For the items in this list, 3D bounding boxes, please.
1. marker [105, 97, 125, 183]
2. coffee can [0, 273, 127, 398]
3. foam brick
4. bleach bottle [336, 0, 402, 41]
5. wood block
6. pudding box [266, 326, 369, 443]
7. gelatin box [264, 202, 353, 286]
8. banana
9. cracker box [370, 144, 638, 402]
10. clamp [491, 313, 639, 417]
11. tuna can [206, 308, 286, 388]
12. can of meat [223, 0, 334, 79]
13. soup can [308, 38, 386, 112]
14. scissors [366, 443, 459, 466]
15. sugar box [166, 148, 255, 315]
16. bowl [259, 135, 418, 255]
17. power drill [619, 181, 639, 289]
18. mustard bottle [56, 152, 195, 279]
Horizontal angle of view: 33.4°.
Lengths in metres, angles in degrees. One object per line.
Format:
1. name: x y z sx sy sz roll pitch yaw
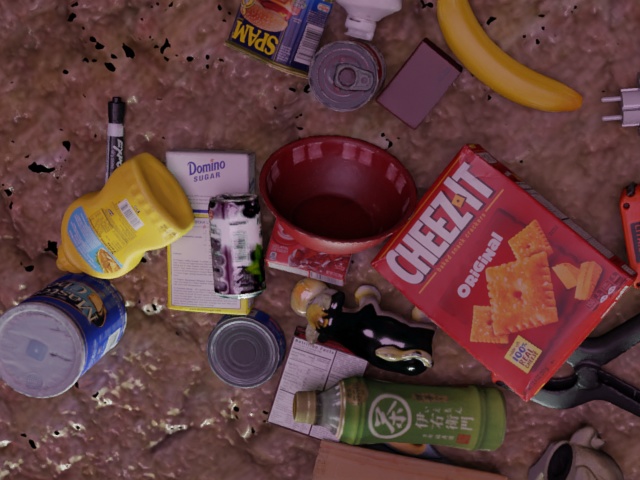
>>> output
1. marker: -0.225 -0.097 1.171 0.020 0.020 0.121 7 104 8
2. coffee can: -0.281 0.099 1.160 0.103 0.140 0.103 2 103 8
3. foam brick: 0.102 -0.159 1.088 0.053 0.051 0.078 39 106 -2
4. bleach bottle: 0.078 -0.319 1.043 0.102 0.068 0.251 17 102 8
5. wood block: 0.090 0.295 1.153 0.206 0.090 0.091 11 127 5
6. pudding box: -0.002 0.162 1.182 0.090 0.039 0.113 19 103 4
7. gelatin box: -0.008 0.001 1.136 0.089 0.030 0.073 15 74 5
8. banana: 0.178 -0.191 1.075 0.070 0.037 0.198 -40 94 15
9. cracker box: 0.184 0.030 1.081 0.214 0.072 0.164 41 105 14
10. clamp: 0.286 0.127 1.115 0.210 0.036 0.164 3 118 15
11. tuna can: -0.082 0.121 1.188 0.086 0.033 0.086 2 103 9
12. can of meat: -0.041 -0.219 1.077 0.102 0.057 0.084 32 106 41
13. soup can: 0.030 -0.167 1.071 0.068 0.102 0.068 2 103 9
14. scissors: 0.128 0.267 1.196 0.202 0.016 0.096 40 107 -1
15. sugar box: -0.118 -0.010 1.160 0.093 0.048 0.176 3 99 8
16. bowl: 0.016 -0.036 1.095 0.162 0.162 0.055 15 135 6
17. power drill: 0.401 -0.002 1.056 0.188 0.057 0.184 -10 100 20
18. mustard bottle: -0.225 -0.011 1.151 0.192 0.058 0.096 -31 97 36
